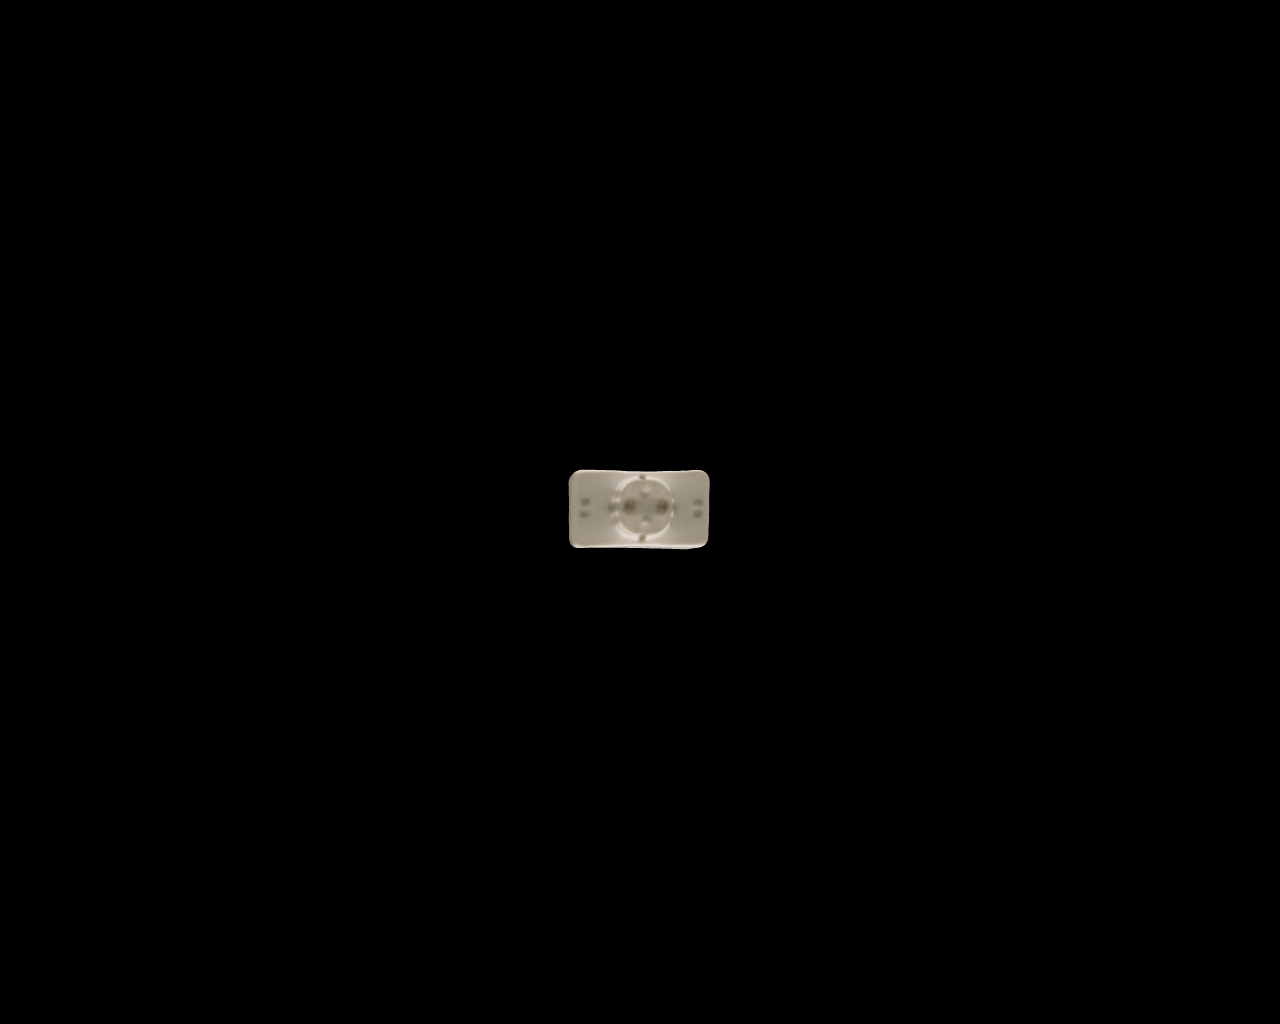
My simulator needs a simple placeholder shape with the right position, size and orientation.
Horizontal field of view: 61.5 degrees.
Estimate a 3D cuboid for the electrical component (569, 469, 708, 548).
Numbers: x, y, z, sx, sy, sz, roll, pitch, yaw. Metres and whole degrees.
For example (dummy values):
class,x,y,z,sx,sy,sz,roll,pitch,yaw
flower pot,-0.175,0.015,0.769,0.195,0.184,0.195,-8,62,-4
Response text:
class,x,y,z,sx,sy,sz,roll,pitch,yaw
electrical component,0.001,-0.003,0.650,0.083,0.047,0.075,0,-3,-7
